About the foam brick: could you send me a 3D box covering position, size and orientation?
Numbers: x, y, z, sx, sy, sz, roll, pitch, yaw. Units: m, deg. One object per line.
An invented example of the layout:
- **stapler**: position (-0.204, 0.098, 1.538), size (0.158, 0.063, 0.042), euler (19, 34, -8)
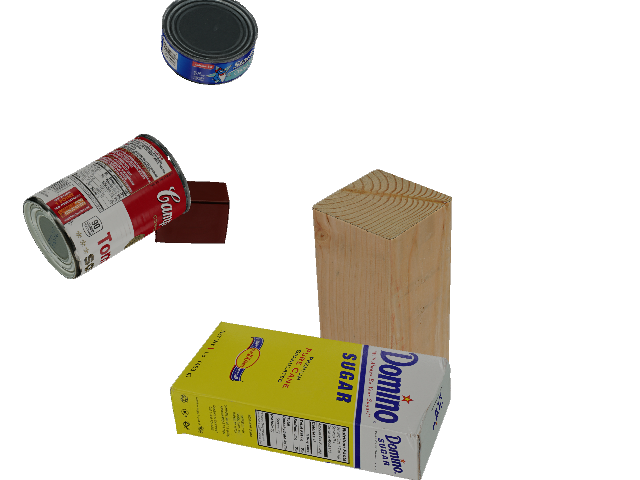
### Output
- **foam brick**: position (-0.140, -0.031, 1.159), size (0.078, 0.051, 0.053), euler (1, 27, -8)

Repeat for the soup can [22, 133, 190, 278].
- **soup can**: position (-0.155, -0.025, 0.777), size (0.102, 0.068, 0.069), euler (-34, 18, -29)

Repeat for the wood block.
- **wood block**: position (0.059, 0.053, 0.977), size (0.091, 0.206, 0.090), euler (24, 42, 37)

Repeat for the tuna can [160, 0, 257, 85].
- **tuna can**: position (-0.101, -0.182, 0.963), size (0.086, 0.086, 0.034), euler (0, -34, -12)

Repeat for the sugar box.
- **sugar box**: position (-0.005, 0.107, 0.739), size (0.176, 0.048, 0.093), euler (5, 29, 18)
